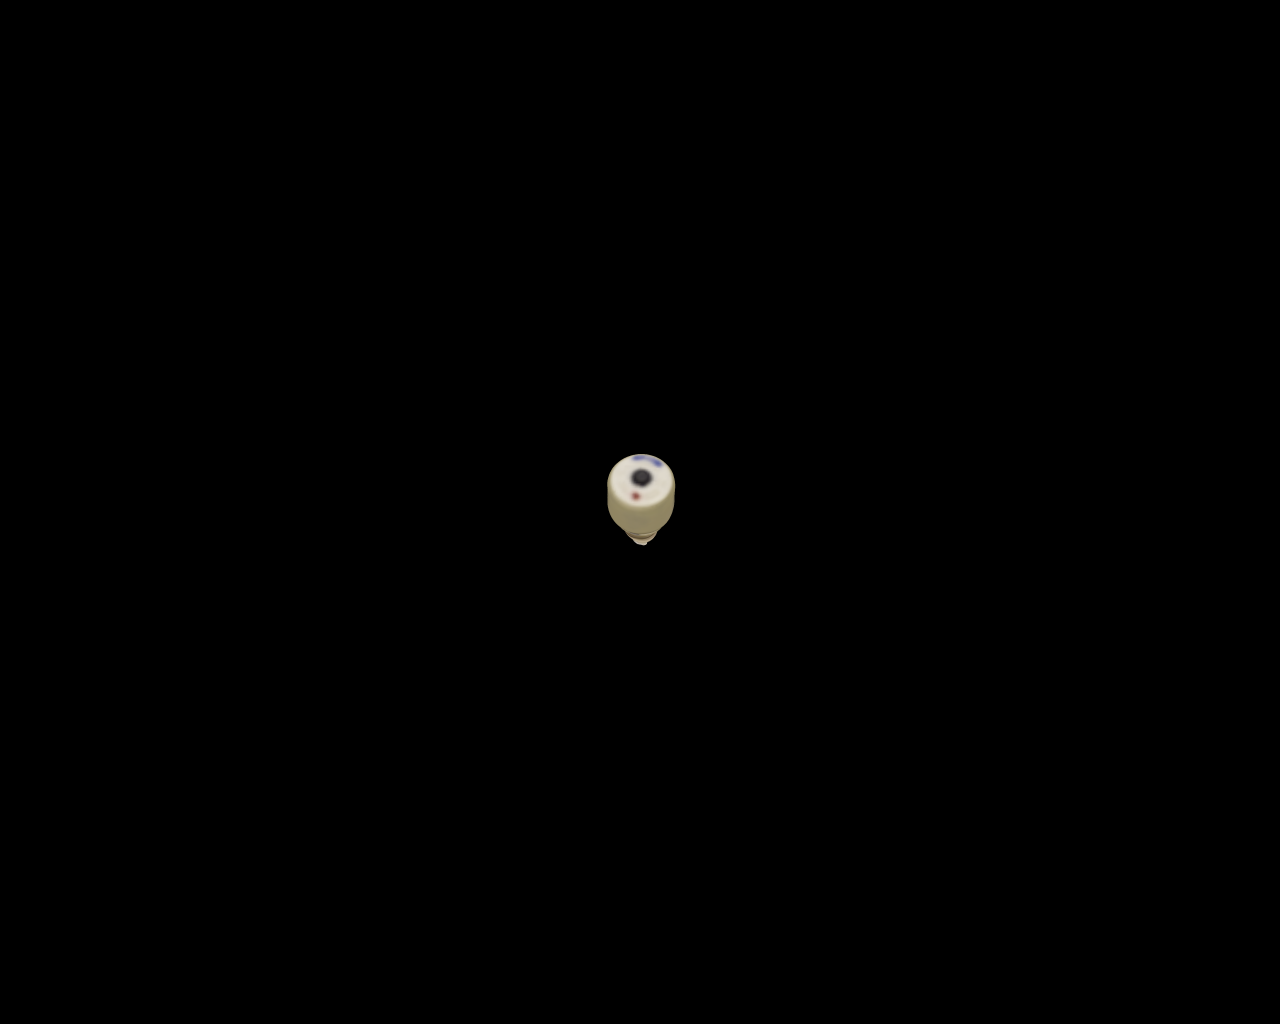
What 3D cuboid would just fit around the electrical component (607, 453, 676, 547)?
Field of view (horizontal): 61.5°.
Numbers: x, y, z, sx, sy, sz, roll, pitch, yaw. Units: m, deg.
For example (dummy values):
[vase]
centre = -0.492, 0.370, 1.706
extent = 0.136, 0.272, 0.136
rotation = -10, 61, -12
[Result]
[electrical component]
centre = 0.001, -0.003, 0.650
extent = 0.040, 0.040, 0.078
rotation = 0, -30, 0
